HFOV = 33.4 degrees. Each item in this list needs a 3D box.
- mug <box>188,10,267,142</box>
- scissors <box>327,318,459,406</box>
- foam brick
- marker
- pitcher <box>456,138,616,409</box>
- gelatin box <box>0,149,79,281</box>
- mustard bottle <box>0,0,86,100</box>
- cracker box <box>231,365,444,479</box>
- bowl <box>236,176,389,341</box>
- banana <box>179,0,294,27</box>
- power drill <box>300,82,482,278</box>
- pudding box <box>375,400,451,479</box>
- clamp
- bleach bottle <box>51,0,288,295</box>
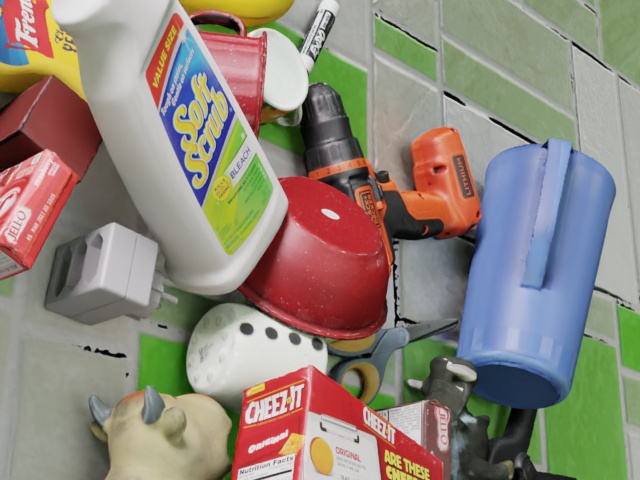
[{"bbox_3d":[-0.083,-0.121,0.784,0.081,0.093,0.117,5,65,-7],"label":"mug"},{"bbox_3d":[0.065,0.105,0.939,0.201,0.016,0.096,13,68,-44],"label":"scissors"},{"bbox_3d":[-0.182,-0.060,0.684,0.051,0.078,0.053,42,49,-27],"label":"foam brick"},{"bbox_3d":[-0.008,-0.172,0.960,0.020,0.020,0.121,44,48,-28],"label":"marker"},{"bbox_3d":[0.205,0.030,1.031,0.149,0.145,0.242,37,54,-29],"label":"pitcher"},{"bbox_3d":[-0.193,-0.009,0.644,0.030,0.089,0.073,43,49,-28],"label":"gelatin box"},{"bbox_3d":[-0.206,-0.142,0.703,0.191,0.058,0.096,19,62,-42],"label":"mustard bottle"},{"bbox_3d":[0.009,0.216,0.697,0.164,0.072,0.213,41,40,-37],"label":"cracker box"},{"bbox_3d":[-0.005,0.001,0.811,0.162,0.055,0.162,25,28,-15],"label":"bowl"},{"bbox_3d":[-0.077,-0.208,0.888,0.197,0.037,0.070,-20,73,-51],"label":"banana"},{"bbox_3d":[0.062,-0.057,0.966,0.187,0.057,0.184,-14,90,-46],"label":"power drill"},{"bbox_3d":[0.058,0.189,0.845,0.039,0.090,0.113,25,59,-38],"label":"pudding box"},{"bbox_3d":[0.191,0.225,1.018,0.171,0.039,0.120,-38,99,-44],"label":"clamp"},{"bbox_3d":[-0.103,-0.082,0.673,0.102,0.068,0.250,-58,140,-30],"label":"bleach bottle"}]
